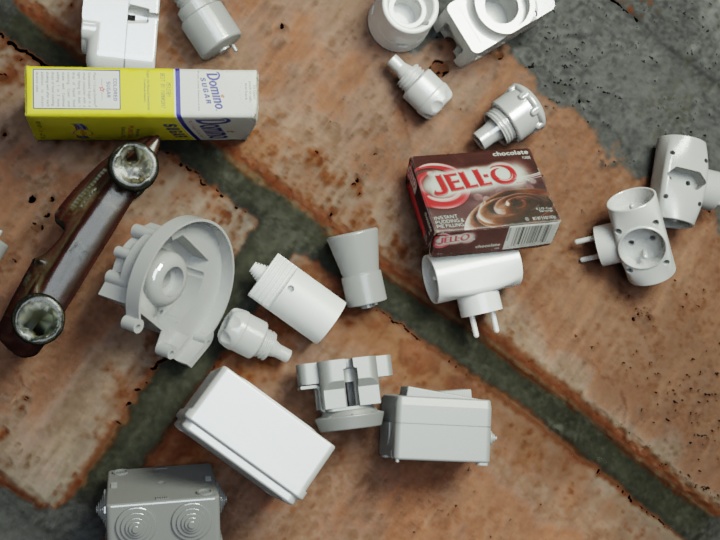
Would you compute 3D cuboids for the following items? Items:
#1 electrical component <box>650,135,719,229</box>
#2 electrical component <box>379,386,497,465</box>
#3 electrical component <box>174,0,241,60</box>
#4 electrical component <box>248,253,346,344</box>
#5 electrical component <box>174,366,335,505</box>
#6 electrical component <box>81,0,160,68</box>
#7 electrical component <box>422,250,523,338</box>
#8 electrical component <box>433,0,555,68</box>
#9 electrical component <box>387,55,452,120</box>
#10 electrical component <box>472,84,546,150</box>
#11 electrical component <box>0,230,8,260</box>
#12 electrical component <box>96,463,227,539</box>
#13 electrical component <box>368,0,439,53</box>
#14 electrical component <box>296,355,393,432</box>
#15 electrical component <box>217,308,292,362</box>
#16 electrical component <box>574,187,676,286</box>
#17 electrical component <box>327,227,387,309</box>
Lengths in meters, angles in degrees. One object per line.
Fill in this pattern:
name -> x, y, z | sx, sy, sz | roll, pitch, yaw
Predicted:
electrical component -> 0.303, -0.076, 0.977 | 0.079, 0.043, 0.077 | 12, 83, -10
electrical component -> 0.069, 0.129, 0.901 | 0.096, 0.062, 0.061 | 4, 84, -11
electrical component -> -0.133, -0.214, 0.903 | 0.040, 0.040, 0.078 | -34, 92, -12
electrical component -> -0.057, 0.021, 0.895 | 0.081, 0.043, 0.043 | 36, 79, -6
electrical component -> -0.086, 0.129, 0.846 | 0.109, 0.109, 0.056 | 37, 76, -6
electrical component -> -0.196, -0.202, 0.882 | 0.059, 0.054, 0.095 | 5, 84, -11
electrical component -> 0.100, 0.018, 0.926 | 0.077, 0.044, 0.079 | -12, 87, -12
electrical component -> 0.119, -0.226, 0.947 | 0.089, 0.056, 0.050 | -32, 92, -13
electrical component -> 0.049, -0.163, 0.938 | 0.061, 0.035, 0.035 | 44, 78, -2
electrical component -> 0.129, -0.130, 0.947 | 0.062, 0.048, 0.048 | -36, 92, -5
electrical component -> -0.311, -0.001, 0.847 | 0.040, 0.040, 0.078 | 30, 80, -7
electrical component -> -0.153, 0.186, 0.833 | 0.100, 0.100, 0.048 | -2, 98, -12
electrical component -> 0.039, -0.223, 0.935 | 0.055, 0.047, 0.055 | 1, 85, -11
electrical component -> -0.011, 0.103, 0.890 | 0.078, 0.058, 0.057 | -5, 83, -12
electrical component -> -0.085, 0.058, 0.891 | 0.061, 0.035, 0.035 | 29, 80, -16
electrical component -> 0.231, -0.025, 0.953 | 0.079, 0.044, 0.077 | -14, 115, 19
electrical component -> 0.000, 0.000, 0.910 | 0.044, 0.044, 0.065 | -13, 92, -12
